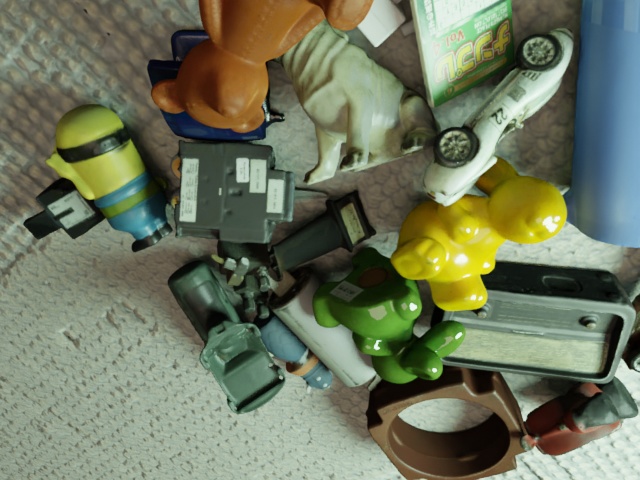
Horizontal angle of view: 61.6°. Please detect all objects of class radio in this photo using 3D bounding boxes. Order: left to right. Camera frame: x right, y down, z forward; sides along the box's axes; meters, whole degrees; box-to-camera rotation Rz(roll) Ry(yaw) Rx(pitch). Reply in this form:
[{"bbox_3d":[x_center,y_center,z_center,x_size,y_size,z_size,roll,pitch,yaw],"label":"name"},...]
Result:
[{"bbox_3d":[0.265,0.102,0.688,0.230,0.073,0.131,5,123,4],"label":"radio"}]

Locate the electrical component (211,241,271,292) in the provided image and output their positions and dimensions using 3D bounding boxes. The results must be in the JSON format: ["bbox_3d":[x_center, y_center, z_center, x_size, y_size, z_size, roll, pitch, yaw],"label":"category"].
[{"bbox_3d":[-0.100,0.014,0.673,0.078,0.102,0.045,7,133,-15],"label":"electrical component"}]

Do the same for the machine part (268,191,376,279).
[{"bbox_3d":[-0.001,-0.002,0.662,0.139,0.039,0.084,-31,124,-6],"label":"machine part"}]

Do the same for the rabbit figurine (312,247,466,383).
[{"bbox_3d":[0.098,0.111,0.670,0.159,0.121,0.170,10,134,42],"label":"rabbit figurine"}]

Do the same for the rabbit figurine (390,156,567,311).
[{"bbox_3d":[0.184,-0.016,0.579,0.122,0.162,0.173,43,140,-16],"label":"rabbit figurine"}]

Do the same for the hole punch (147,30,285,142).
[{"bbox_3d":[-0.114,-0.155,0.576,0.142,0.092,0.115,1,126,3],"label":"hole punch"}]

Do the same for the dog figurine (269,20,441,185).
[{"bbox_3d":[0.036,-0.169,0.552,0.121,0.172,0.190,-12,95,50],"label":"dog figurine"}]

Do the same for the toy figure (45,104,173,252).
[{"bbox_3d":[-0.239,-0.075,0.641,0.089,0.082,0.180,-25,108,20],"label":"toy figure"}]

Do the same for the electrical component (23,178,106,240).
[{"bbox_3d":[-0.323,-0.042,0.697,0.119,0.048,0.074,-26,114,23],"label":"electrical component"}]

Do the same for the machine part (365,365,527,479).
[{"bbox_3d":[0.186,0.262,0.794,0.201,0.087,0.200,-24,115,23],"label":"machine part"}]

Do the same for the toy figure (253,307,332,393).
[{"bbox_3d":[-0.033,0.158,0.777,0.064,0.058,0.154,-24,120,28],"label":"toy figure"}]

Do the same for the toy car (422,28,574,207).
[{"bbox_3d":[0.175,-0.119,0.526,0.056,0.073,0.201,42,91,13],"label":"toy car"}]

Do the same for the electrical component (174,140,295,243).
[{"bbox_3d":[-0.096,-0.053,0.620,0.134,0.058,0.114,5,93,-2],"label":"electrical component"}]

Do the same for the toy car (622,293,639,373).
[{"bbox_3d":[0.406,0.071,0.641,0.053,0.089,0.202,13,124,-1],"label":"toy car"}]

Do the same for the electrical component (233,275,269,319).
[{"bbox_3d":[-0.092,0.056,0.716,0.021,0.094,0.063,-24,153,17],"label":"electrical component"}]

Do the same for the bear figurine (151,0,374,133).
[{"bbox_3d":[-0.061,-0.156,0.433,0.120,0.132,0.195,16,124,-27],"label":"bear figurine"}]

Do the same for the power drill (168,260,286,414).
[{"bbox_3d":[-0.112,0.141,0.705,0.086,0.207,0.231,-29,108,-8],"label":"power drill"}]

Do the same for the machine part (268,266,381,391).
[{"bbox_3d":[0.011,0.120,0.734,0.079,0.079,0.243,-32,112,24],"label":"machine part"}]

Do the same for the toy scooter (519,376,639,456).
[{"bbox_3d":[0.342,0.240,0.723,0.135,0.075,0.183,-42,151,27],"label":"toy scooter"}]
